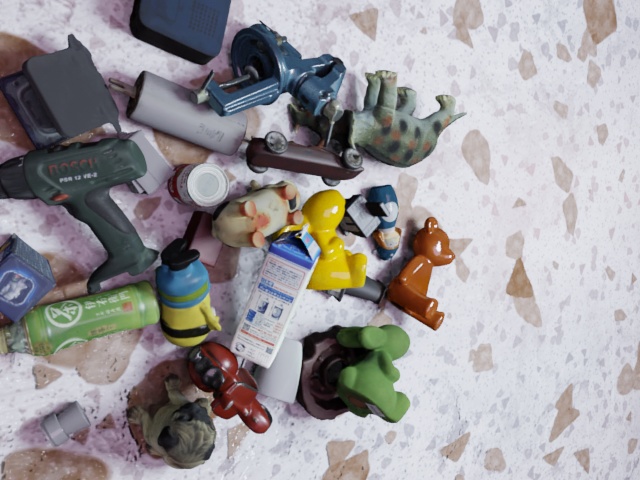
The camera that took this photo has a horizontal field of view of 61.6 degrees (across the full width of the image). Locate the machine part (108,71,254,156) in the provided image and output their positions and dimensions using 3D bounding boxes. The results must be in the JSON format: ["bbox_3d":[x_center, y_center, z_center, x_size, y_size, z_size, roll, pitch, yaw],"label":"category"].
[{"bbox_3d":[-0.202,-0.191,0.827,0.243,0.079,0.079,19,85,-31],"label":"machine part"}]

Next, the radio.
[{"bbox_3d":[-0.200,-0.398,0.812,0.131,0.073,0.229,11,88,-31],"label":"radio"}]

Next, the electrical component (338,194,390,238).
[{"bbox_3d":[0.074,-0.043,0.985,0.048,0.119,0.074,-47,118,-19],"label":"electrical component"}]

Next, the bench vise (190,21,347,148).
[{"bbox_3d":[-0.082,-0.239,0.833,0.240,0.129,0.223,-32,81,-34],"label":"bench vise"}]

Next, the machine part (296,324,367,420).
[{"bbox_3d":[0.026,0.251,1.024,0.179,0.056,0.179,-4,98,-30],"label":"machine part"}]

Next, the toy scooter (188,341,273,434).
[{"bbox_3d":[-0.150,0.224,0.832,0.075,0.184,0.135,-44,159,-6],"label":"toy scooter"}]

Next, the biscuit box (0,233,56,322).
[{"bbox_3d":[-0.380,0.041,0.670,0.059,0.203,0.062,-49,115,-15],"label":"biscuit box"}]

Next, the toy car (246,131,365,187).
[{"bbox_3d":[-0.023,-0.133,0.880,0.202,0.089,0.053,6,67,-25],"label":"toy car"}]

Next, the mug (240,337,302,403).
[{"bbox_3d":[-0.083,0.221,0.949,0.109,0.081,0.107,21,73,-8],"label":"mug"}]

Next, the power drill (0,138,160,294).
[{"bbox_3d":[-0.336,-0.033,0.750,0.232,0.086,0.207,-21,107,-2],"label":"power drill"}]

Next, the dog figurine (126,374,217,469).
[{"bbox_3d":[-0.196,0.311,0.817,0.121,0.191,0.172,-50,119,-17],"label":"dog figurine"}]

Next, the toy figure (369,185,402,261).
[{"bbox_3d":[0.128,-0.030,1.058,0.064,0.058,0.154,-7,103,9],"label":"toy figure"}]

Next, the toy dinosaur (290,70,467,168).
[{"bbox_3d":[0.144,-0.203,1.020,0.404,0.131,0.192,8,103,-36],"label":"toy dinosaur"}]

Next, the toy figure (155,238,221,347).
[{"bbox_3d":[-0.211,0.086,0.827,0.089,0.082,0.179,-14,132,-14],"label":"toy figure"}]

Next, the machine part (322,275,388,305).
[{"bbox_3d":[0.067,0.086,1.043,0.139,0.039,0.084,19,77,-29],"label":"machine part"}]

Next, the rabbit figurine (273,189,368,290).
[{"bbox_3d":[-0.002,-0.003,0.940,0.162,0.122,0.173,1,99,-4],"label":"rabbit figurine"}]

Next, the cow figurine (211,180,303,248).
[{"bbox_3d":[-0.096,-0.046,0.855,0.195,0.127,0.085,-35,116,-51],"label":"cow figurine"}]

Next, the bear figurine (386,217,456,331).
[{"bbox_3d":[0.225,0.063,1.088,0.196,0.132,0.120,-53,147,-12],"label":"bear figurine"}]

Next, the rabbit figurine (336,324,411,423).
[{"bbox_3d":[0.097,0.219,0.983,0.159,0.121,0.170,47,56,-19],"label":"rabbit figurine"}]

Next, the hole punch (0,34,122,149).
[{"bbox_3d":[-0.357,-0.194,0.740,0.116,0.092,0.142,-47,117,-52],"label":"hole punch"}]
